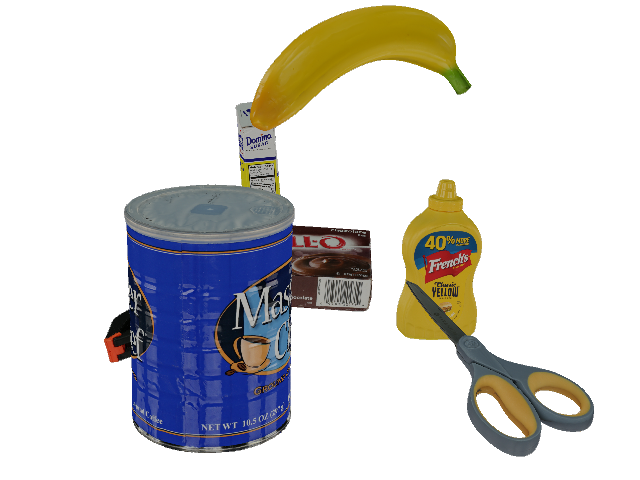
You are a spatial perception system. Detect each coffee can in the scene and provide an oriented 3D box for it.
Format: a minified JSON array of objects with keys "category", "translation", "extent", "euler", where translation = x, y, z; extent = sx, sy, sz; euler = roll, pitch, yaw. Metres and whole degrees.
[{"category":"coffee can","translation":[-0.068,0.046,0.666],"extent":[0.103,0.140,0.103],"euler":[1,18,-1]}]

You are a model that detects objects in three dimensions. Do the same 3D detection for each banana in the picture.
[{"category":"banana","translation":[0.029,-0.123,0.721],"extent":[0.197,0.069,0.037],"euler":[-15,-5,-36]}]

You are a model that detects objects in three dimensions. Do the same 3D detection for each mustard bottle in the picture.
[{"category":"mustard bottle","translation":[0.145,0.022,1.284],"extent":[0.096,0.192,0.058],"euler":[0,15,-11]}]

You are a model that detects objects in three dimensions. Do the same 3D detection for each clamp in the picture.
[{"category":"clamp","translation":[-0.162,0.079,1.165],"extent":[0.120,0.039,0.171],"euler":[-6,25,32]}]

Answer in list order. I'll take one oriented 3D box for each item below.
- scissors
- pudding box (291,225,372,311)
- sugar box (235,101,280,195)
[{"category":"scissors","translation":[0.130,0.084,0.779],"extent":[0.096,0.016,0.202],"euler":[0,31,-10]},{"category":"pudding box","translation":[-0.011,0.022,0.949],"extent":[0.113,0.039,0.090],"euler":[6,30,-2]},{"category":"sugar box","translation":[-0.074,-0.072,1.294],"extent":[0.048,0.176,0.093],"euler":[-9,25,-6]}]
